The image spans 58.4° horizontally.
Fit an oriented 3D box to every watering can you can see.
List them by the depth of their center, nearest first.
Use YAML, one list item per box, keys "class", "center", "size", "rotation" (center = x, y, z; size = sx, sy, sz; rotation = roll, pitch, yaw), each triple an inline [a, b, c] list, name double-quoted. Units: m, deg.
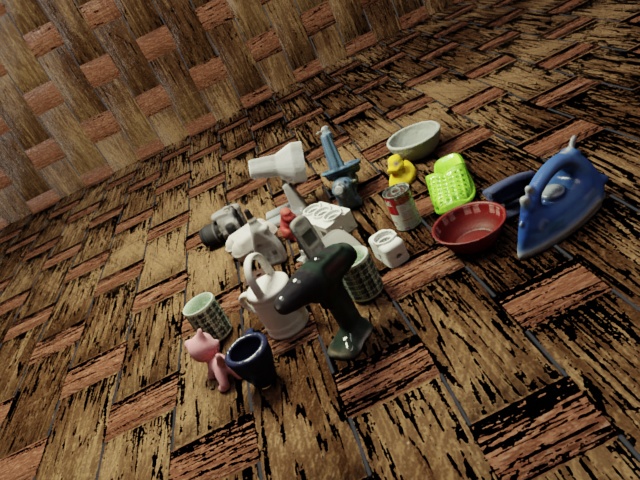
- class: "watering can"
  center: [-0.099, 0.108, 1.226]
  size: [0.173, 0.194, 0.100]
  rotation: [-24, 27, 4]

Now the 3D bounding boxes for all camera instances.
- class: "camera"
  center: [-0.307, -0.046, 1.785]
  size: [0.136, 0.101, 0.143]
  rotation: [-23, 27, 7]

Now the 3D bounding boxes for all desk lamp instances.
- class: "desk lamp"
  center: [-0.108, -0.168, 1.699]
  size: [0.203, 0.214, 0.118]
  rotation: [-24, 27, 5]

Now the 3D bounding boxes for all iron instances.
- class: "iron"
  center: [0.459, -0.089, 1.140]
  size: [0.259, 0.142, 0.118]
  rotation: [-39, 30, -23]

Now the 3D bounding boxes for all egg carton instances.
- class: "egg carton"
  center: [-0.195, 0.000, 1.639]
  size: [0.150, 0.069, 0.107]
  rotation: [-37, 29, -19]

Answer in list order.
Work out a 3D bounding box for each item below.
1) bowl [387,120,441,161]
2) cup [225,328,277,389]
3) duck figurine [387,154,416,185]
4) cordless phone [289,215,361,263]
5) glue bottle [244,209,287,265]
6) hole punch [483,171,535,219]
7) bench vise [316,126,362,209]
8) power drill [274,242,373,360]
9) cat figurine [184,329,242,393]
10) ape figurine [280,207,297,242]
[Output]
- class: "bowl"
  center: [0.288, -0.285, 1.709]
  size: [0.167, 0.075, 0.167]
  rotation: [-21, 28, 12]
- class: "cup"
  center: [-0.127, 0.238, 1.133]
  size: [0.091, 0.095, 0.117]
  rotation: [-22, 27, 10]
- class: "duck figurine"
  center: [0.222, -0.201, 1.607]
  size: [0.077, 0.086, 0.105]
  rotation: [-1, 37, 41]
- class: "cordless phone"
  center: [0.012, 0.005, 1.320]
  size: [0.093, 0.185, 0.148]
  rotation: [3, 39, 44]
- class: "glue bottle"
  center: [-0.154, -0.009, 1.505]
  size: [0.078, 0.173, 0.037]
  rotation: [-17, 29, 19]
- class: "hole punch"
  center: [0.418, -0.112, 1.271]
  size: [0.108, 0.091, 0.101]
  rotation: [-25, 27, 3]
- class: "bench vise"
  center: [0.061, -0.207, 1.612]
  size: [0.121, 0.220, 0.207]
  rotation: [-27, 27, 0]
- class: "power drill"
  center: [0.018, 0.121, 1.084]
  size: [0.075, 0.209, 0.230]
  rotation: [-5, 34, 36]
- class: "cat figurine"
  center: [-0.227, 0.239, 1.193]
  size: [0.067, 0.118, 0.127]
  rotation: [-39, 30, -23]
- class: "ape figurine"
  center: [-0.084, -0.049, 1.604]
  size: [0.078, 0.092, 0.076]
  rotation: [-36, 29, -18]
